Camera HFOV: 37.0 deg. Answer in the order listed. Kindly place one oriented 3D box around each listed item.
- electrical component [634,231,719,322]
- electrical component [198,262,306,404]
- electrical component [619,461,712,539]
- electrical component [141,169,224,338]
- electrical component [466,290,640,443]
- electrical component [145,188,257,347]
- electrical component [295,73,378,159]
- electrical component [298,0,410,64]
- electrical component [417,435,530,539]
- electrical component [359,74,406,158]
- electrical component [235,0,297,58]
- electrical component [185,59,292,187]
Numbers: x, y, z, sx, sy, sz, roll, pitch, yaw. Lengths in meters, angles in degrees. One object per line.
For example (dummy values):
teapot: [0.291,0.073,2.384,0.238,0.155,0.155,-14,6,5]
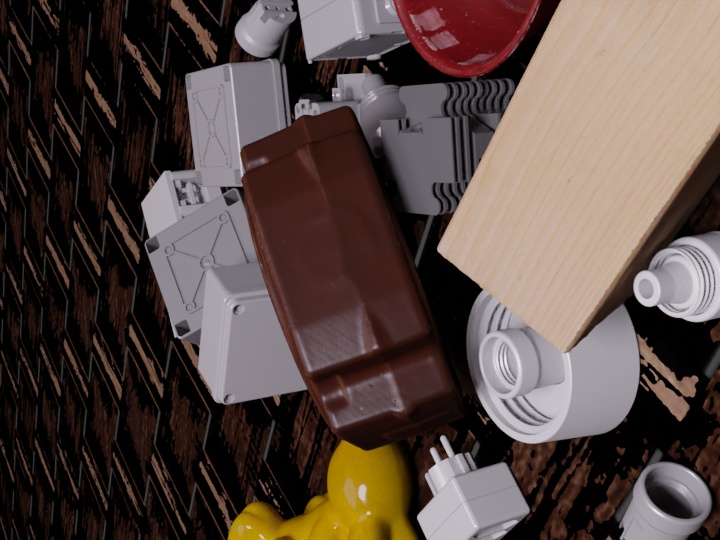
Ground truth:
electrical component: [0.164,0.005,0.531,0.043,0.062,0.043,24,119,56]
electrical component: [-0.076,0.050,0.915,0.056,0.109,0.108,48,137,47]
electrical component: [0.166,0.134,0.590,0.040,0.040,0.046,56,148,37]
electrical component: [-0.165,-0.018,1.094,0.089,0.062,0.150,-36,67,58]
electrical component: [0.107,0.052,0.645,0.108,0.060,0.108,25,119,56]
electrical component: [-0.127,-0.001,0.985,0.109,0.056,0.108,-29,67,13]
electrical component: [-0.013,-0.106,0.806,0.042,0.064,0.081,13,109,57]
electrical component: [0.005,-0.186,0.752,0.096,0.062,0.061,-6,93,60]
electrical component: [0.070,0.153,0.751,0.076,0.047,0.065,64,146,27]
electrical component: [0.020,-0.111,0.767,0.062,0.043,0.043,65,147,27]
electrical component: [-0.079,-0.210,0.916,0.046,0.040,0.040,-40,63,50]
electrical component: [-0.110,-0.130,0.972,0.109,0.056,0.108,7,104,59]
